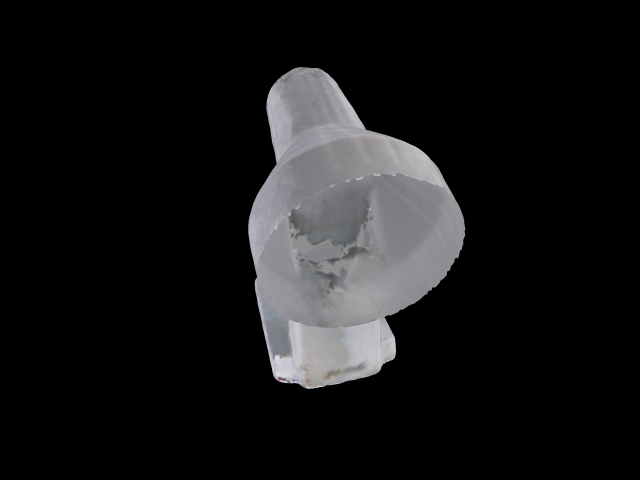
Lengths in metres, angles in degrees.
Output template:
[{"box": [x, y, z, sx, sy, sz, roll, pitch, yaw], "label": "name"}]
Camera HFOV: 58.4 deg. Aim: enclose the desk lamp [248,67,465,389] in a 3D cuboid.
[{"box": [0.004, 0.001, 0.400, 0.118, 0.214, 0.202, -8, 31, -12], "label": "desk lamp"}]
